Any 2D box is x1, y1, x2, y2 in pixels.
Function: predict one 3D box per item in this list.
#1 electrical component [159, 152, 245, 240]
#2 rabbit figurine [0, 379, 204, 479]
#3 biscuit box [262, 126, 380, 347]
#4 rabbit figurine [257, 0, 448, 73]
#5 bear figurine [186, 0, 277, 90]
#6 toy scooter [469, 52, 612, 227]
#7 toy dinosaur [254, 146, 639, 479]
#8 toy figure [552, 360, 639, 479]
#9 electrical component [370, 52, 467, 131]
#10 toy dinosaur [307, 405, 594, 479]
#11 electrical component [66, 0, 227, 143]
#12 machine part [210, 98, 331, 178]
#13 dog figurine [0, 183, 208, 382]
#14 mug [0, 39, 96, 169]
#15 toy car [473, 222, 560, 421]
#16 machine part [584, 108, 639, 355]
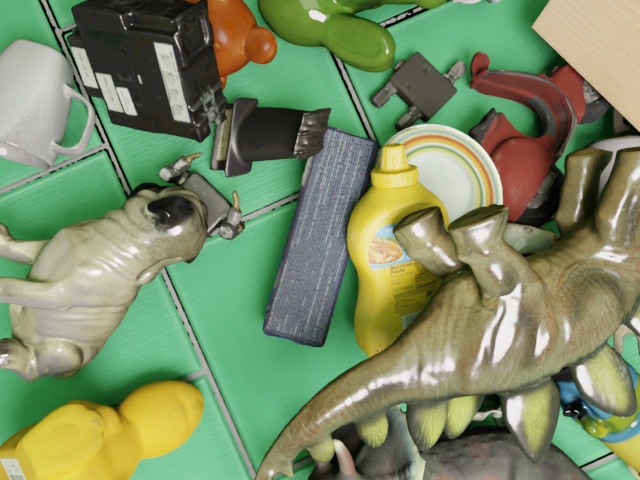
[{"bbox_3d":[-0.122,-0.035,0.523,0.078,0.045,0.102,-40,90,-3],"label":"electrical component"},{"bbox_3d":[-0.183,0.189,0.477,0.162,0.173,0.122,-31,89,43],"label":"rabbit figurine"},{"bbox_3d":[-0.001,-0.002,0.518,0.063,0.059,0.202,16,88,-2],"label":"biscuit box"},{"bbox_3d":[0.029,-0.236,0.512,0.170,0.121,0.159,-27,97,17],"label":"rabbit figurine"},{"bbox_3d":[-0.117,-0.249,0.504,0.195,0.120,0.132,47,44,-25],"label":"bear figurine"},{"bbox_3d":[0.186,-0.107,0.516,0.135,0.075,0.184,29,86,0],"label":"toy scooter"},{"bbox_3d":[0.139,0.063,0.410,0.472,0.105,0.198,-22,99,-2],"label":"toy dinosaur"},{"bbox_3d":[0.294,0.169,0.507,0.180,0.089,0.082,43,96,-2],"label":"toy figure"},{"bbox_3d":[0.101,-0.155,0.541,0.094,0.021,0.063,-44,90,-1],"label":"electrical component"},{"bbox_3d":[0.155,0.240,0.496,0.405,0.131,0.192,-1,90,-7],"label":"toy dinosaur"},{"bbox_3d":[-0.156,-0.158,0.480,0.134,0.114,0.058,17,45,18],"label":"electrical component"},{"bbox_3d":[-0.053,-0.097,0.501,0.139,0.039,0.084,4,83,39],"label":"machine part"},{"bbox_3d":[-0.185,0.043,0.489,0.191,0.172,0.121,-11,45,-7],"label":"dog figurine"},{"bbox_3d":[-0.267,-0.128,0.506,0.110,0.080,0.107,12,81,4],"label":"mug"},{"bbox_3d":[0.170,0.082,0.508,0.073,0.056,0.201,12,108,-6],"label":"toy car"},{"bbox_3d":[0.295,-0.010,0.515,0.079,0.079,0.243,-1,90,-1],"label":"machine part"}]
